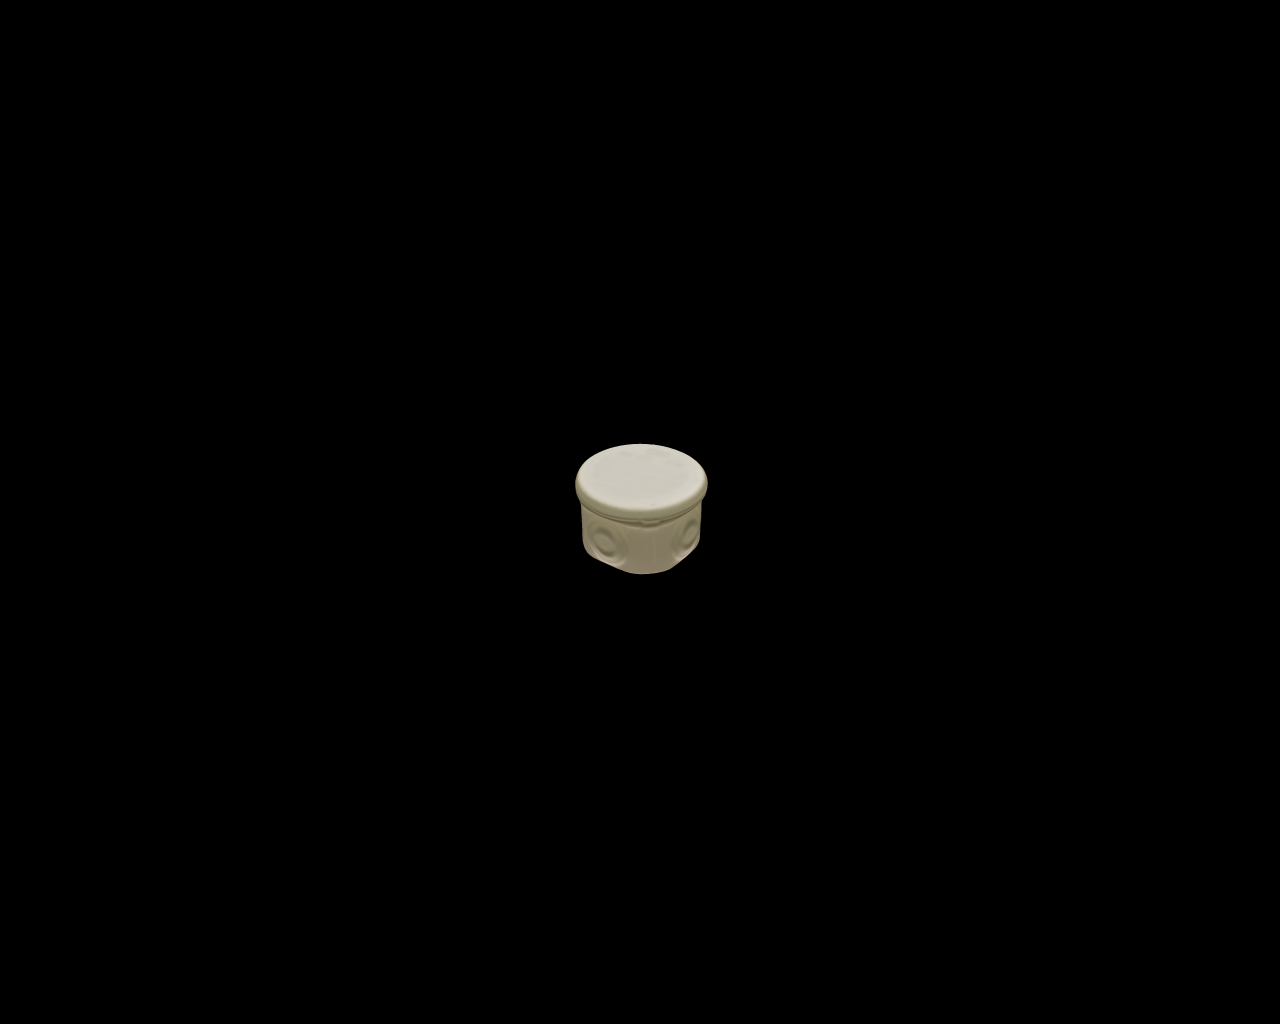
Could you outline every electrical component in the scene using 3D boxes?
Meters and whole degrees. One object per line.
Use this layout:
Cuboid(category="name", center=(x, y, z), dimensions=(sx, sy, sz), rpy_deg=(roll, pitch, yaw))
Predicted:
Cuboid(category="electrical component", center=(0.001, -0.003, 0.650), dimensions=(0.080, 0.050, 0.080), rpy_deg=(0, 34, 0))
